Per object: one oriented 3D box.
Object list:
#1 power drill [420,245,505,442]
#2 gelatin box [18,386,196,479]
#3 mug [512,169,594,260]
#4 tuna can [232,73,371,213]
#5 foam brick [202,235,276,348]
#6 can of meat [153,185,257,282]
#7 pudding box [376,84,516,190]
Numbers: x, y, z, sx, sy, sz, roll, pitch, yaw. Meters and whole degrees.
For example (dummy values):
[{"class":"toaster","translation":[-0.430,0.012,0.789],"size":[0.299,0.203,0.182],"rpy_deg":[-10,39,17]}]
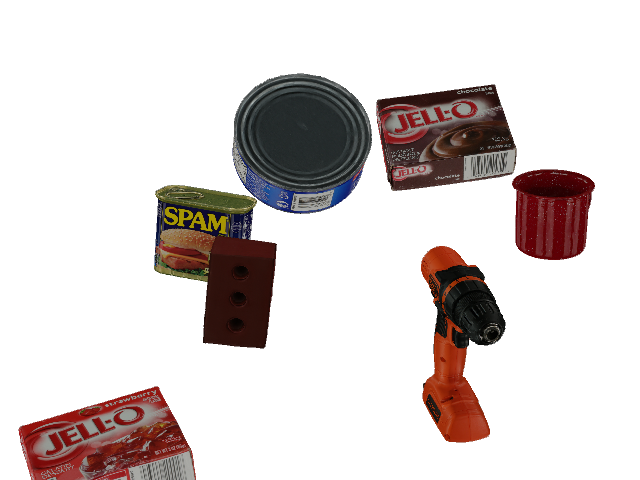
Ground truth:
[{"class":"power drill","translation":[0.152,0.119,1.145],"size":[0.057,0.188,0.184],"rpy_deg":[-4,23,-8]},{"class":"gelatin box","translation":[-0.126,0.125,0.626],"size":[0.089,0.030,0.073],"rpy_deg":[-14,27,-18]},{"class":"mug","translation":[0.278,-0.033,1.249],"size":[0.117,0.081,0.093],"rpy_deg":[-24,32,-39]},{"class":"tuna can","translation":[-0.012,-0.060,0.670],"size":[0.086,0.086,0.034],"rpy_deg":[0,-27,-7]},{"class":"foam brick","translation":[-0.065,0.041,0.872],"size":[0.053,0.078,0.051],"rpy_deg":[5,14,-1]},{"class":"can of meat","translation":[-0.121,-0.006,1.103],"size":[0.102,0.084,0.057],"rpy_deg":[10,17,12]},{"class":"pudding box","translation":[0.111,-0.093,0.958],"size":[0.113,0.090,0.039],"rpy_deg":[-6,-42,-2]}]
